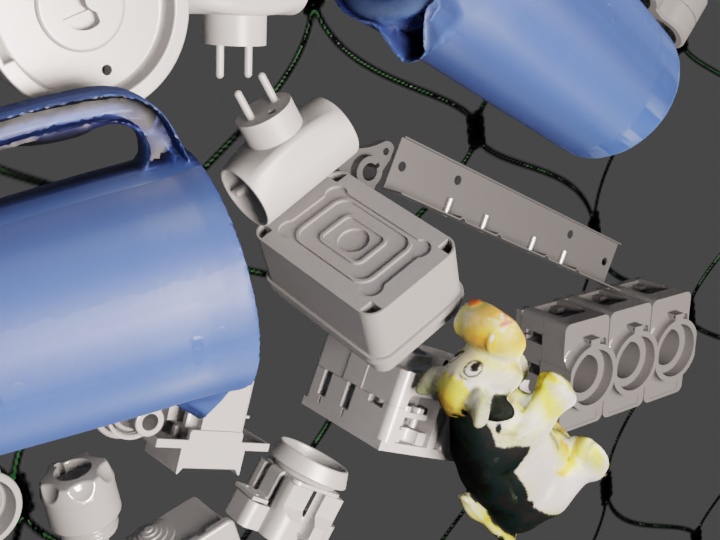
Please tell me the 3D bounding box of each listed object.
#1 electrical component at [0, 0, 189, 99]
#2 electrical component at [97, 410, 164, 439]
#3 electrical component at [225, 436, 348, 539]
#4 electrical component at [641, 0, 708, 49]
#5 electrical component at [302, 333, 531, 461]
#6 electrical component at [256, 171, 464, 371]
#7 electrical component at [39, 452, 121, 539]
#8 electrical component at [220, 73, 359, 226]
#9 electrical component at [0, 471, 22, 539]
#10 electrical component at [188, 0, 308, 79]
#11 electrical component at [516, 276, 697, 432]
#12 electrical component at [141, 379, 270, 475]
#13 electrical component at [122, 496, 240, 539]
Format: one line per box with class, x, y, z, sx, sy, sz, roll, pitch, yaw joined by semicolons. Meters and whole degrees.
electrical component;-0.149;-0.135;0.544;0.108;0.060;0.108;-12;111;-35
electrical component;-0.135;0.077;0.620;0.043;0.062;0.043;-12;111;-35
electrical component;-0.044;0.148;0.716;0.078;0.058;0.057;29;88;-39
electrical component;0.216;-0.235;0.801;0.138;0.052;0.073;38;80;-39
electrical component;0.050;0.089;0.749;0.150;0.089;0.061;16;94;-40
electrical component;0.000;0.000;0.664;0.078;0.113;0.057;-38;142;-22
electrical component;-0.161;0.143;0.632;0.043;0.043;0.062;-23;118;-30
electrical component;-0.050;-0.080;0.649;0.077;0.043;0.079;-41;124;-21
electrical component;-0.212;0.119;0.577;0.045;0.055;0.045;-12;111;-35
electrical component;-0.071;-0.149;0.611;0.077;0.043;0.079;-9;110;-36
electrical component;0.201;0.067;0.876;0.150;0.062;0.089;-12;111;-35
electrical component;-0.097;0.090;0.666;0.081;0.042;0.063;11;96;-40
electrical component;-0.117;0.204;0.682;0.100;0.048;0.099;-29;120;-28
